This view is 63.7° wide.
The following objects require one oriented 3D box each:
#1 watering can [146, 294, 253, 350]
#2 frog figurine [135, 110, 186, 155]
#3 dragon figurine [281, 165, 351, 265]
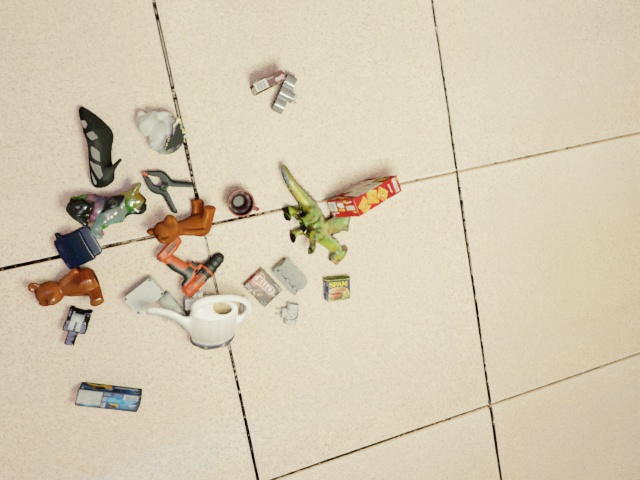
[{"bbox_3d":[-0.398,0.271,1.721,0.348,0.106,0.219,-4,130,-21],"label":"watering can"},{"bbox_3d":[-0.528,-0.357,1.689,0.160,0.123,0.136,19,101,19],"label":"frog figurine"},{"bbox_3d":[0.006,-0.094,1.866,0.245,0.122,0.407,-18,103,-31],"label":"dragon figurine"}]
